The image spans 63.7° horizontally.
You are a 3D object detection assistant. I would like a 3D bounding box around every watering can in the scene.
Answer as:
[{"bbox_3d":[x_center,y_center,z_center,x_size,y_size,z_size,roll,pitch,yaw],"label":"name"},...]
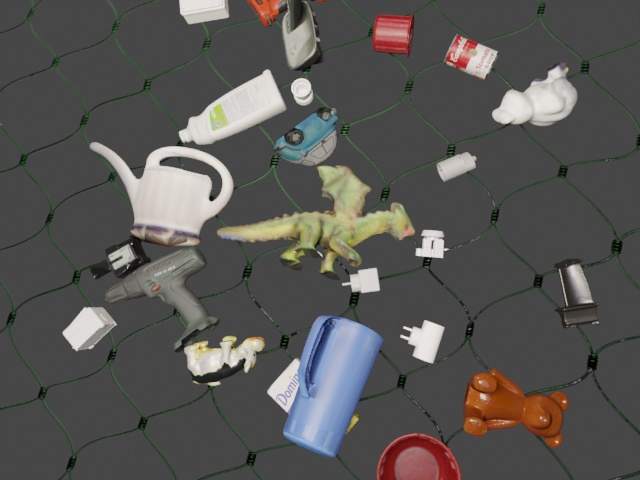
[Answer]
[{"bbox_3d":[-0.367,-0.104,1.150,0.348,0.103,0.226,9,82,7],"label":"watering can"}]

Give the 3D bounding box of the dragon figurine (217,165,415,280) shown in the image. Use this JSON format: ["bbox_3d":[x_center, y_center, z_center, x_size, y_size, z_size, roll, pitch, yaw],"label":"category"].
[{"bbox_3d":[0.003,-0.057,1.123,0.411,0.120,0.247,17,65,7],"label":"dragon figurine"}]

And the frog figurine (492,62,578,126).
[{"bbox_3d":[0.449,-0.278,1.076,0.161,0.137,0.121,-41,108,-20],"label":"frog figurine"}]
